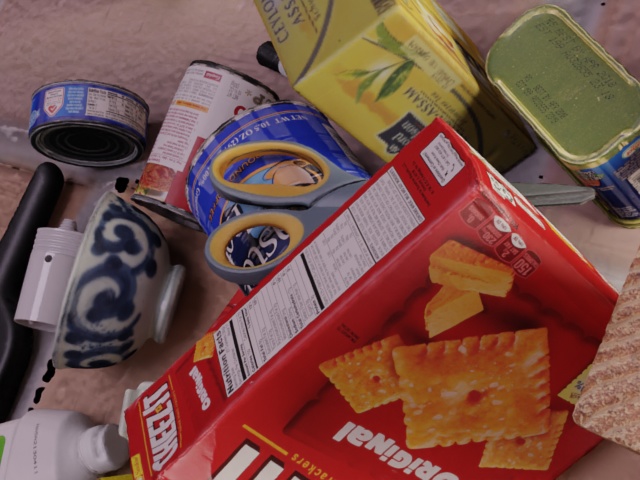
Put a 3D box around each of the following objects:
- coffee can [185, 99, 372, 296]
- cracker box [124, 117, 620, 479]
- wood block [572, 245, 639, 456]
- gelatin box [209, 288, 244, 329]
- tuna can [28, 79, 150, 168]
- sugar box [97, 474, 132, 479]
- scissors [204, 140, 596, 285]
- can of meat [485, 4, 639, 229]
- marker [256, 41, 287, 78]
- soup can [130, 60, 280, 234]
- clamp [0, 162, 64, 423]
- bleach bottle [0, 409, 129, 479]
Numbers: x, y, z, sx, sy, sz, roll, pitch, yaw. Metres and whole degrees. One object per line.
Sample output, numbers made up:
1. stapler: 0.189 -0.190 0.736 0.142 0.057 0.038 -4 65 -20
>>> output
1. coffee can: -0.004 0.001 0.616 0.103 0.102 0.140 -45 53 12
2. cracker box: 0.039 0.074 0.511 0.214 0.164 0.072 -43 30 13
3. wood block: 0.184 0.059 0.393 0.090 0.205 0.091 18 82 38
4. gelatin box: -0.040 0.083 0.655 0.073 0.030 0.089 -53 51 6
5. tuna can: -0.168 -0.083 0.779 0.086 0.086 0.034 -11 68 32
6. sugar box: -0.105 0.234 0.617 0.093 0.048 0.176 -55 50 33
7. scissors: 0.026 -0.007 0.537 0.202 0.016 0.096 13 62 24
8. can of meat: 0.140 -0.064 0.553 0.057 0.083 0.102 -43 53 12
9. marker: -0.002 -0.107 0.713 0.121 0.020 0.020 35 93 39
10. soup can: -0.076 -0.061 0.715 0.069 0.068 0.102 17 81 38
11. clamp: -0.252 0.047 0.816 0.165 0.036 0.210 -27 60 23
12. bleach bottle: -0.235 0.184 0.734 0.251 0.068 0.102 -23 61 24
